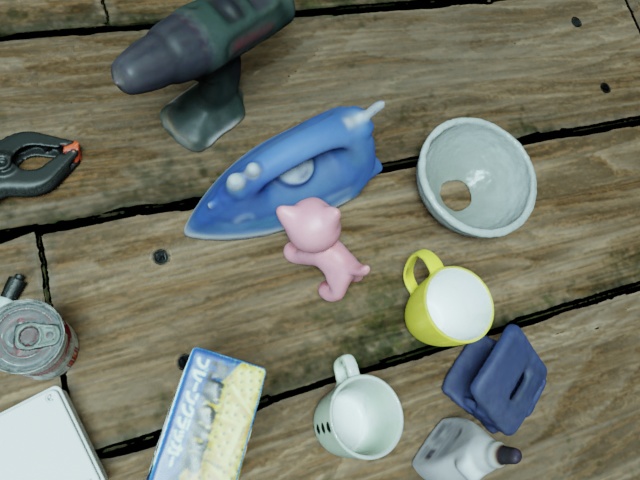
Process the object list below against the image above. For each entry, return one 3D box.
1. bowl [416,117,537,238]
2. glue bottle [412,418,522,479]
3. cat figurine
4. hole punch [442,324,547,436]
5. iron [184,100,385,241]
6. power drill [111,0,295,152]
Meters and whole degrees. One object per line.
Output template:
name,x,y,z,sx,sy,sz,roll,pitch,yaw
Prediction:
bowl,0.195,-0.073,0.759,0.168,0.074,0.167,5,72,-14
glue bottle,0.159,0.225,0.603,0.037,0.173,0.078,44,68,2
cat figurine,0.006,0.002,0.661,0.128,0.117,0.067,44,68,1
hole punch,0.221,0.167,0.683,0.101,0.091,0.109,40,67,0
iron,-0.038,-0.083,0.663,0.259,0.141,0.118,-30,83,-21
power drill,-0.127,-0.186,0.634,0.075,0.208,0.230,44,68,1
